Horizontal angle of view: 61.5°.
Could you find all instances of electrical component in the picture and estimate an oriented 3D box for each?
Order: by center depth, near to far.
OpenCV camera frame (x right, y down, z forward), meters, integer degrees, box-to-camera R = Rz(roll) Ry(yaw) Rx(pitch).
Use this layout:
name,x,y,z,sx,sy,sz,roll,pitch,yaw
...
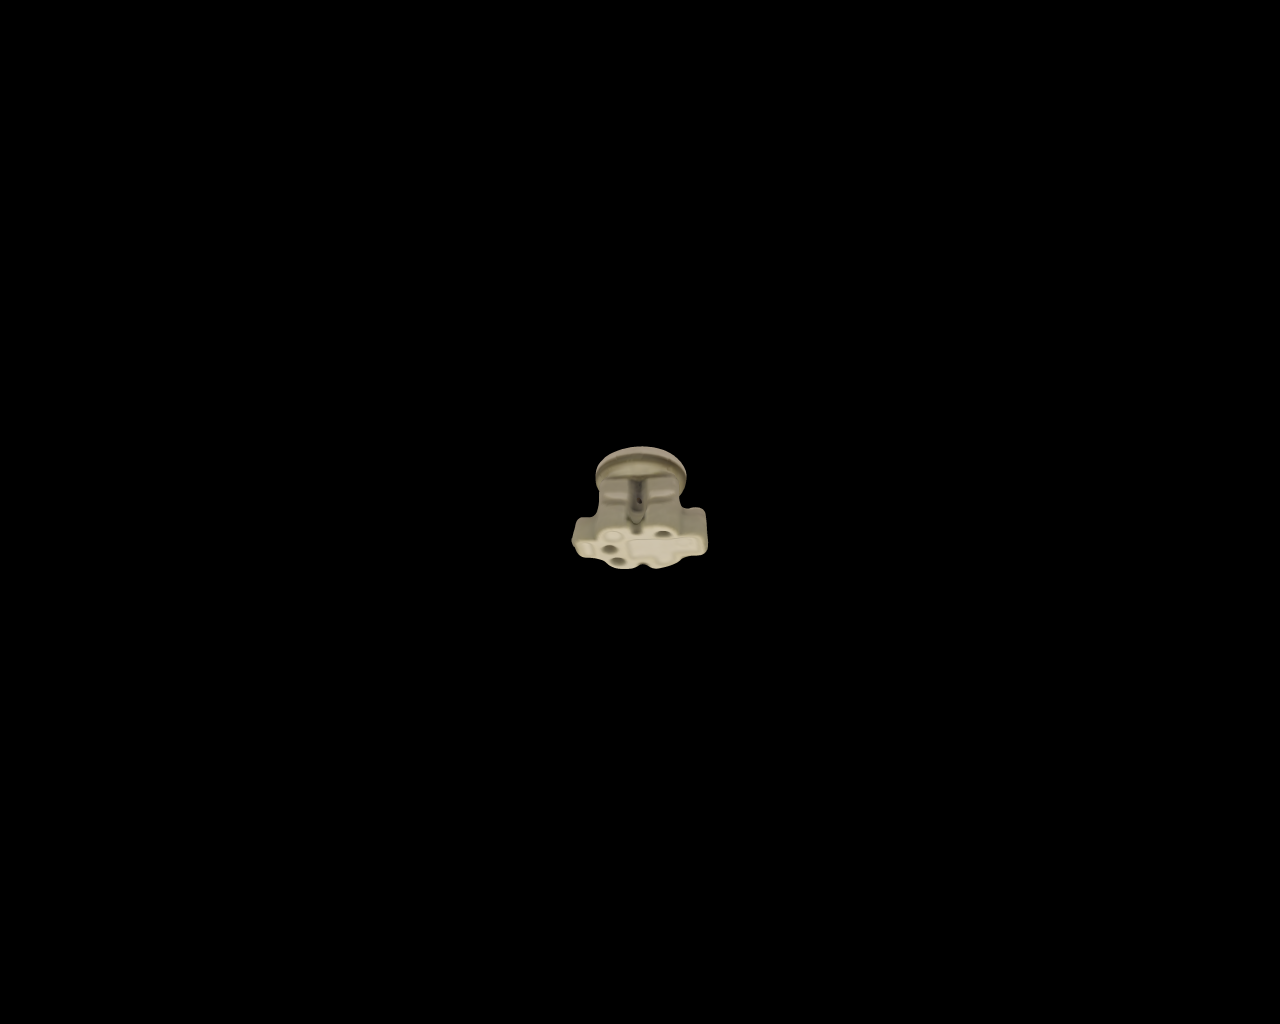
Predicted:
name,x,y,z,sx,sy,sz,roll,pitch,yaw
electrical component,0.001,-0.003,0.650,0.078,0.057,0.058,-3,-32,5
